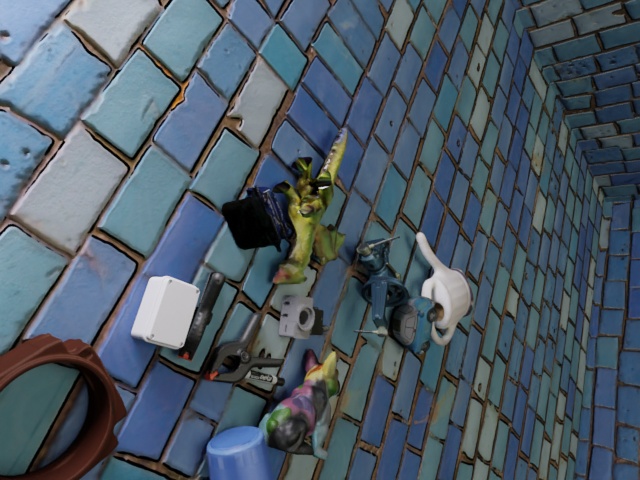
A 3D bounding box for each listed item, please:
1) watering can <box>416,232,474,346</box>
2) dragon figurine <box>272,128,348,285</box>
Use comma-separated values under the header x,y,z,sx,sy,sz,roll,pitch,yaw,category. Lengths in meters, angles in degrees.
x,y,z,sx,sy,sz,roll,pitch,yaw,category
0.369,0.136,1.548,0.226,0.103,0.347,-11,95,-48,watering can
0.004,-0.060,1.201,0.419,0.122,0.237,-54,142,-37,dragon figurine
